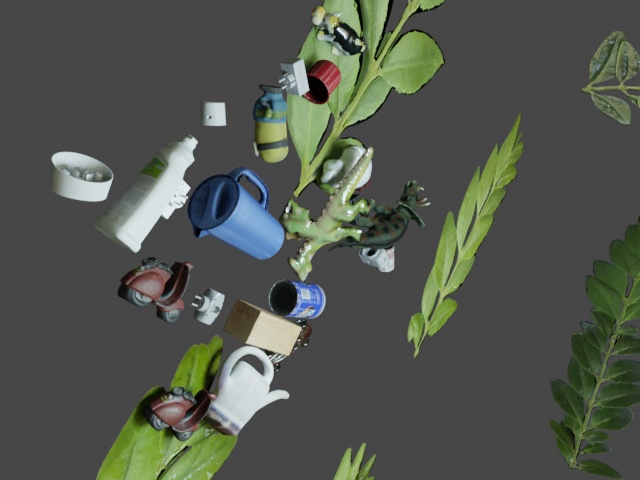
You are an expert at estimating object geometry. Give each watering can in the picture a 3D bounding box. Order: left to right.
[{"bbox_3d":[-0.195,0.429,1.398,0.228,0.104,0.340,-53,141,-25],"label":"watering can"}]

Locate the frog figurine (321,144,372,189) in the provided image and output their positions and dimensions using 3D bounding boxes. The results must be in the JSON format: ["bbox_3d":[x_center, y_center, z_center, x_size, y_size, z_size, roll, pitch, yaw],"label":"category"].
[{"bbox_3d":[0.078,-0.206,1.499,0.161,0.123,0.135,-31,149,-59],"label":"frog figurine"}]

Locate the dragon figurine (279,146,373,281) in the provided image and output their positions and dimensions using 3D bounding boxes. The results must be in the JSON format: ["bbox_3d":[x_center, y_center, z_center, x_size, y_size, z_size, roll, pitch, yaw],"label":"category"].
[{"bbox_3d":[0.004,-0.072,1.432,0.243,0.124,0.403,-4,118,-35],"label":"dragon figurine"}]
